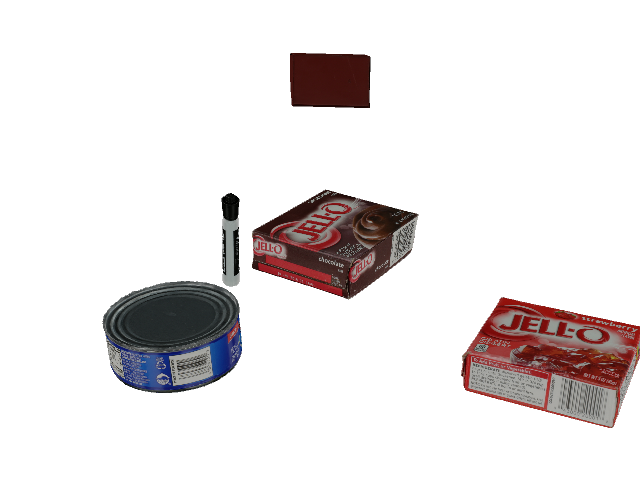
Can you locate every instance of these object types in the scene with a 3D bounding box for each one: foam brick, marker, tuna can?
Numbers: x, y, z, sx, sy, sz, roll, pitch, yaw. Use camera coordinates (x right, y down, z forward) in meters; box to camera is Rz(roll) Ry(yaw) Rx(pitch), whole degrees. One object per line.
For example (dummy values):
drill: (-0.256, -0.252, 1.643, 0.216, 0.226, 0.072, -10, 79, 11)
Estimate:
foam brick: (0.009, -0.159, 1.056, 0.078, 0.051, 0.053, 1, 12, -3)
marker: (-0.097, -0.001, 1.151, 0.020, 0.121, 0.020, 2, 40, -2)
tuna can: (-0.092, 0.060, 0.676, 0.086, 0.034, 0.086, -3, 26, 1)

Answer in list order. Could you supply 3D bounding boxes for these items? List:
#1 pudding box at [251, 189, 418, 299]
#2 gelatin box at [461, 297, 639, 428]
pudding box: (0.012, 0.000, 0.845, 0.090, 0.039, 0.113, 17, 26, 27)
gelatin box: (0.135, 0.068, 0.621, 0.089, 0.030, 0.073, 12, 28, 23)
